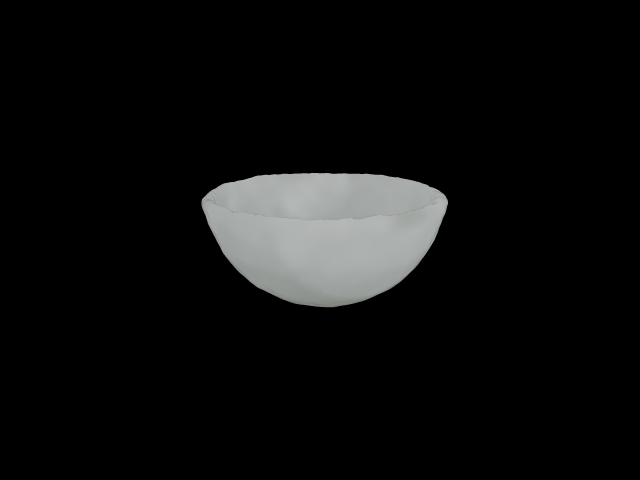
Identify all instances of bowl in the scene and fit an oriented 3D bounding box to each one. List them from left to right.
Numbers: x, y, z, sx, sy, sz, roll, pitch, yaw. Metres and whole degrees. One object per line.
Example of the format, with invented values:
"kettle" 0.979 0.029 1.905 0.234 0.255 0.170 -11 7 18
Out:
"bowl" 0.004 0.001 0.400 0.167 0.075 0.167 0 16 0
